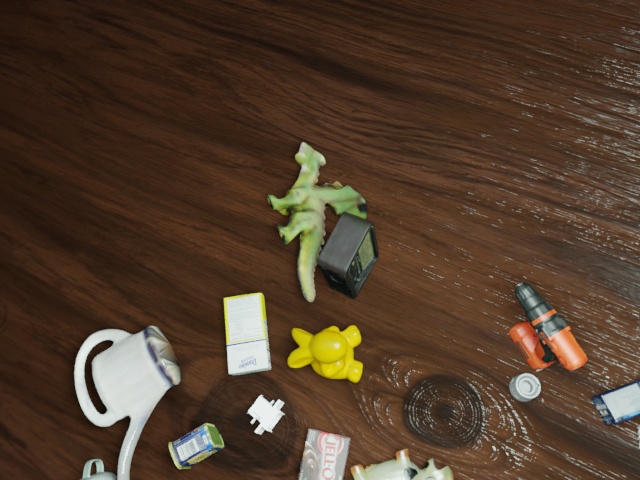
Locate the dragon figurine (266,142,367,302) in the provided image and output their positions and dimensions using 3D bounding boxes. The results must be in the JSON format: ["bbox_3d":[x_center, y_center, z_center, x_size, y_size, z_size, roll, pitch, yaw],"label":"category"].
[{"bbox_3d":[0.004,-0.064,1.277,0.243,0.417,0.120,-18,-23,-11],"label":"dragon figurine"}]

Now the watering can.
[{"bbox_3d":[-0.408,0.336,1.132,0.225,0.353,0.102,-30,-24,-8],"label":"watering can"}]
